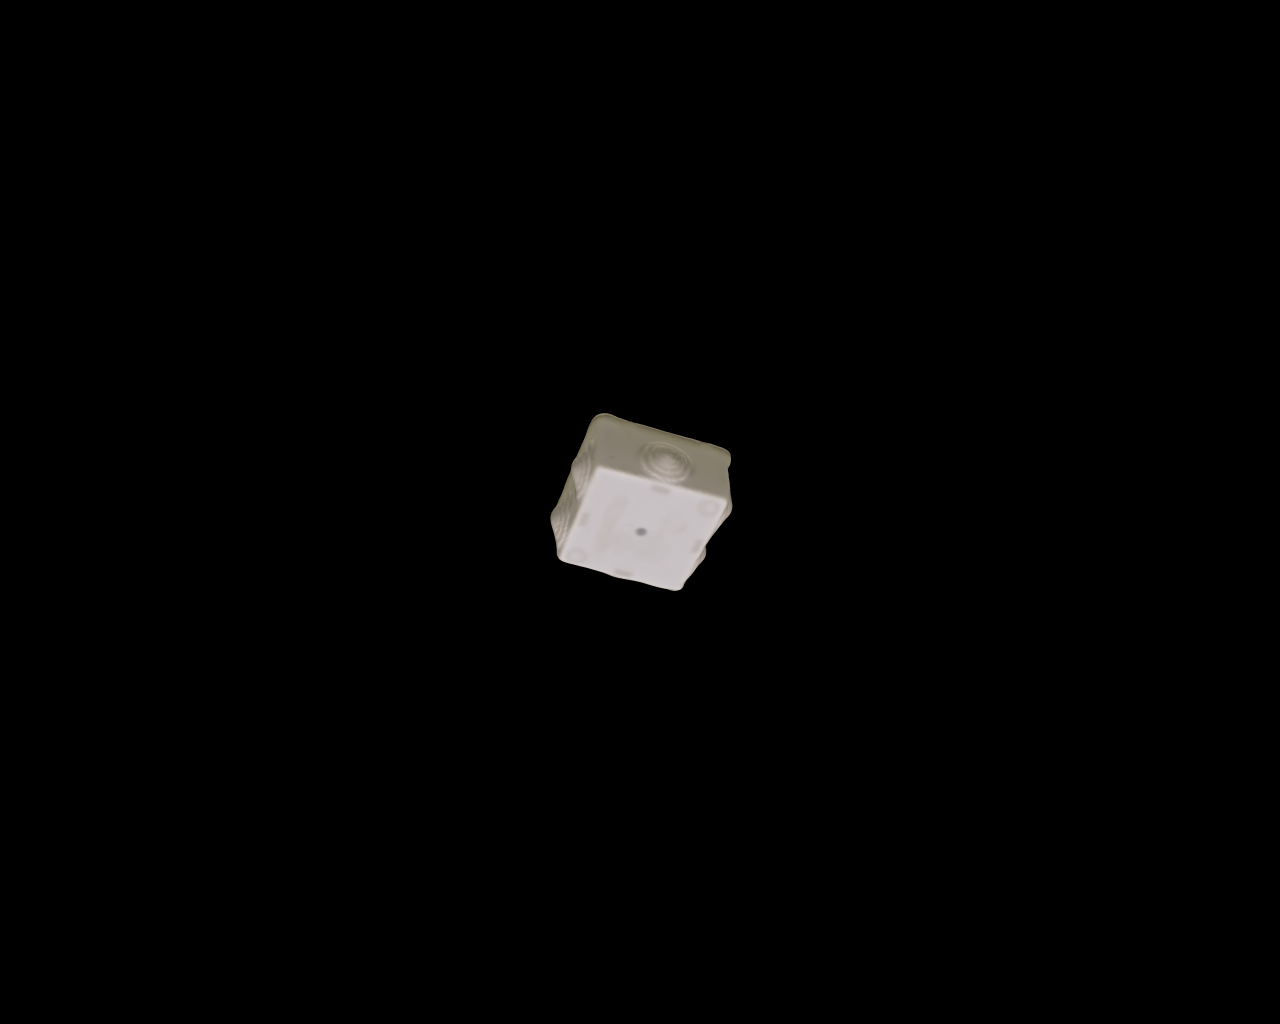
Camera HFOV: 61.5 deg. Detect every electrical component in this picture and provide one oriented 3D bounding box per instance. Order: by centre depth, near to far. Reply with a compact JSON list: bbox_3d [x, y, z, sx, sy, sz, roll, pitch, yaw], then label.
[{"bbox_3d":[0.001,-0.003,0.650,0.100,0.099,0.048,16,40,-13],"label":"electrical component"}]
